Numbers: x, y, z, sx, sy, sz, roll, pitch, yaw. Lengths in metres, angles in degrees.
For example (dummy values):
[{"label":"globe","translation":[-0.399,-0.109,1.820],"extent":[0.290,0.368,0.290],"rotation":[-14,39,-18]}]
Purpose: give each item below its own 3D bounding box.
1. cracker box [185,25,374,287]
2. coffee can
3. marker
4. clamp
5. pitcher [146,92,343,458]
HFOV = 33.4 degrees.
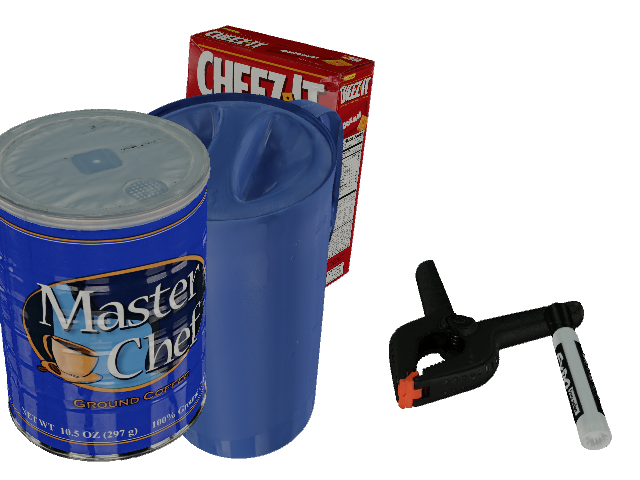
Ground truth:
[{"label":"cracker box","translation":[-0.047,-0.077,1.002],"extent":[0.164,0.214,0.072],"rotation":[18,27,24]},{"label":"coffee can","translation":[-0.106,0.021,0.520],"extent":[0.103,0.140,0.103],"rotation":[3,33,-2]},{"label":"marker","translation":[0.165,0.083,0.691],"extent":[0.020,0.020,0.121],"rotation":[0,38,-2]},{"label":"clamp","translation":[0.114,0.080,0.938],"extent":[0.165,0.036,0.209],"rotation":[19,33,34]},{"label":"pitcher","translation":[-0.050,0.027,0.723],"extent":[0.149,0.243,0.145],"rotation":[-5,42,-7]}]
